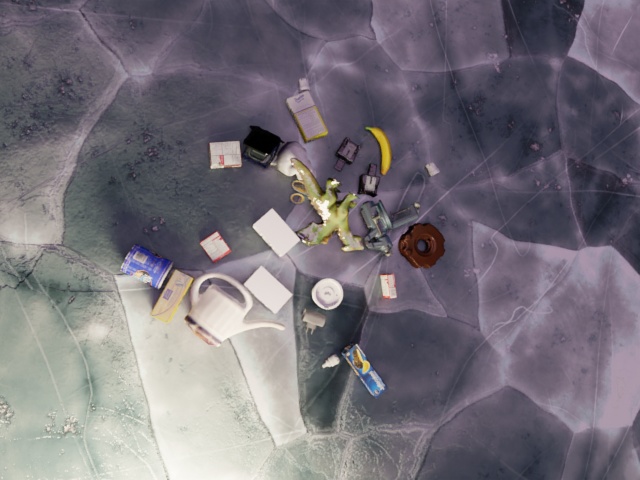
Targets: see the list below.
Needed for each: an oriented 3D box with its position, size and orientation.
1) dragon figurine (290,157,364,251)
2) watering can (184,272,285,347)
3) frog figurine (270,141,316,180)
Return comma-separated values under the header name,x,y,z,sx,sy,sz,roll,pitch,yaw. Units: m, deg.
name,x,y,z,sx,sy,sz,roll,pitch,yaw
dragon figurine,0.006,-0.093,1.843,0.407,0.244,0.122,32,-5,-19
watering can,-0.306,0.264,1.746,0.346,0.226,0.103,39,-12,-6
frog figurine,-0.079,-0.275,1.856,0.159,0.120,0.140,34,41,-1
